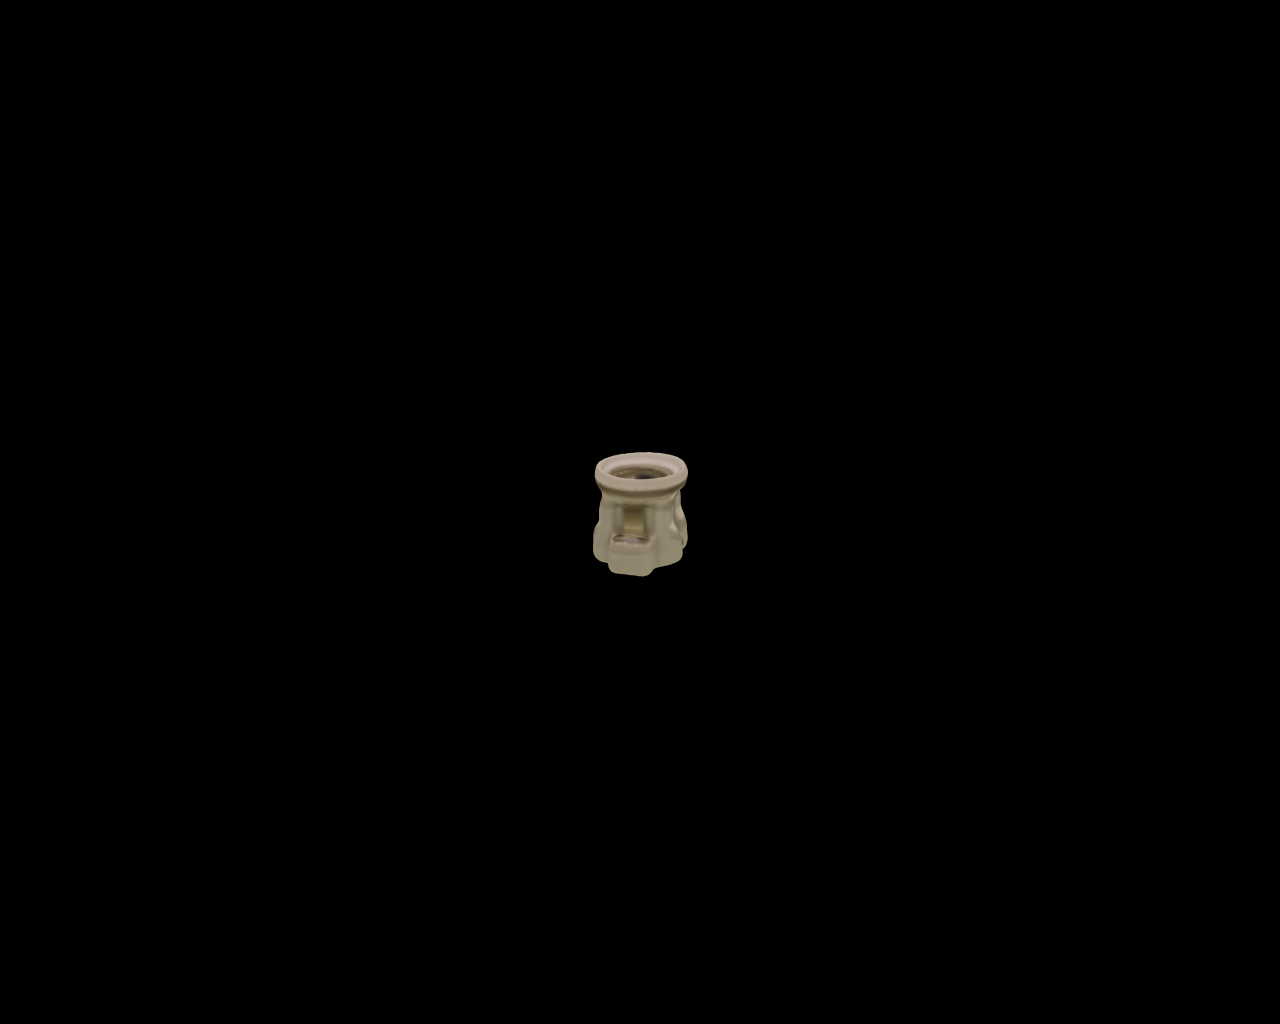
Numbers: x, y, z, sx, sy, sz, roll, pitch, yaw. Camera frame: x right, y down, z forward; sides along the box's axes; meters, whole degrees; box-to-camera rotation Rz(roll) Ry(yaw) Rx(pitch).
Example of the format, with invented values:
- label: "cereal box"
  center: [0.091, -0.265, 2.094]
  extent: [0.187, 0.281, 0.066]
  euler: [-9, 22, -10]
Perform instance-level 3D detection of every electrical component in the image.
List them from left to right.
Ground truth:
- label: "electrical component"
  center: [0.001, -0.003, 0.650]
  extent: [0.058, 0.056, 0.078]
  euler: [4, 21, 11]
